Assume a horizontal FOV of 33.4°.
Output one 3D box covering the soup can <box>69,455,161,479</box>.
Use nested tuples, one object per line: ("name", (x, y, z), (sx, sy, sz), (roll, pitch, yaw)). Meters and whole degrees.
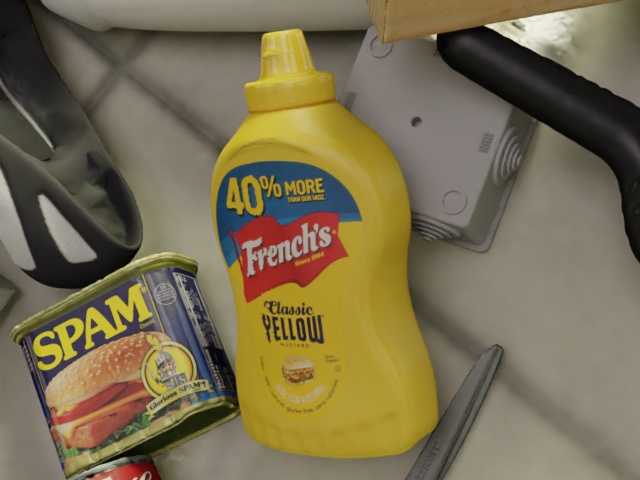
("soup can", (-0.093, 0.166, 0.518), (0.068, 0.068, 0.102), (-31, 70, 10))

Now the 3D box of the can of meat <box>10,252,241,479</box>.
("can of meat", (-0.097, 0.067, 0.549), (0.102, 0.057, 0.084), (-27, 73, 13))

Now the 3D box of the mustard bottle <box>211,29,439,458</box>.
("mustard bottle", (-0.003, 0.001, 0.490), (0.096, 0.058, 0.191), (-1, 102, 36))

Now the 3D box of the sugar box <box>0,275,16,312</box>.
("sugar box", (-0.244, 0.081, 0.564), (0.048, 0.093, 0.176), (36, 89, 18))

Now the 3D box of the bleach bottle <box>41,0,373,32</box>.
("bleach bottle", (-0.061, -0.163, 0.585), (0.251, 0.068, 0.102), (4, 66, 25))

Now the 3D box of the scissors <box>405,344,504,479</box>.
("scissors", (0.018, 0.137, 0.513), (0.096, 0.016, 0.202), (12, 82, 22))

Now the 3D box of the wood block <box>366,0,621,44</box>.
("wood block", (0.116, -0.161, 0.451), (0.206, 0.090, 0.091), (-11, 59, -7))

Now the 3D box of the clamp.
("clamp", (0.154, -0.040, 0.472), (0.164, 0.036, 0.210), (-16, 75, -11))
